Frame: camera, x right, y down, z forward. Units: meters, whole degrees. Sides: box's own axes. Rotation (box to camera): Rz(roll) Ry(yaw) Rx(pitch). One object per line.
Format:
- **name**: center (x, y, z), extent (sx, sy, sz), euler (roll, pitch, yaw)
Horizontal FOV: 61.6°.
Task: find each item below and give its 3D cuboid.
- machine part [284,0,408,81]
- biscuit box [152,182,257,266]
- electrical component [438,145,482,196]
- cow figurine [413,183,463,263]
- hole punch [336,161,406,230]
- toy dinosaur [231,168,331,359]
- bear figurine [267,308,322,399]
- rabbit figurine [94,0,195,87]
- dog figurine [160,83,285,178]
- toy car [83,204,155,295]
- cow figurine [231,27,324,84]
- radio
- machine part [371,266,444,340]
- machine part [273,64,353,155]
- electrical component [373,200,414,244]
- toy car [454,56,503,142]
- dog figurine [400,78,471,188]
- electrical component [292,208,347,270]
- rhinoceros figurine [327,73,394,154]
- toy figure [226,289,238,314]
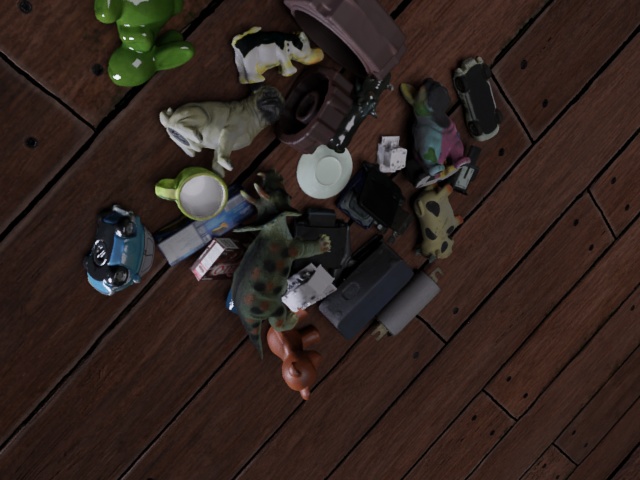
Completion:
- **machine part**: center (0.044, -0.381, 0.960), extent (0.201, 0.201, 0.087), euler (38, 94, -34)
- **biscuit box**: center (-0.226, -0.034, 1.060), extent (0.203, 0.063, 0.059), euler (-34, 122, -11)
- **electrical component**: center (0.340, -0.172, 1.292), extent (0.075, 0.048, 0.119), euler (8, 107, -30)
- **cow figurine**: center (0.278, -0.032, 1.301), extent (0.127, 0.086, 0.194), euler (-37, 125, -15)
- **hole punch**: center (0.111, -0.091, 1.199), extent (0.142, 0.092, 0.116), euler (36, 63, -24)
- **toy dinosaur**: center (-0.110, 0.069, 1.053), extent (0.192, 0.131, 0.404), euler (9, 103, -41)
- **bear figurine**: center (-0.042, 0.246, 1.195), extent (0.132, 0.196, 0.120), euler (-32, 119, -12)
- **rabbit figurine**: center (-0.296, -0.336, 0.885), extent (0.159, 0.121, 0.170), euler (-4, 131, -33)
- **dog figurine**: center (-0.174, -0.236, 0.990), extent (0.172, 0.121, 0.190), euler (39, 73, -25)
- **toy car**: center (-0.364, 0.020, 1.002), extent (0.103, 0.109, 0.161), euler (11, 95, -54)
- **cow figurine**: center (-0.077, -0.352, 0.997), extent (0.167, 0.068, 0.098), euler (-22, 113, -18)
- **radio**: center (0.109, 0.120, 1.262), extent (0.229, 0.073, 0.131), euler (-46, 149, -3)
- **machine part**: center (0.221, 0.158, 1.359), extent (0.243, 0.079, 0.079), euler (-45, 123, -2)
- **machine part**: center (-0.013, -0.245, 1.014), extent (0.056, 0.180, 0.179), euler (29, 97, -35)
- **electrical component**: center (0.169, -0.052, 1.250), extent (0.102, 0.078, 0.045), euler (-50, 144, 4)
- **toy car**: center (0.363, -0.321, 1.235), extent (0.073, 0.056, 0.201), euler (-31, 121, -4)
- **dog figurine**: center (0.237, -0.242, 1.185), extent (0.108, 0.191, 0.219), euler (-15, 83, -17)
- **electrical component**: center (-0.002, -0.004, 1.172), extent (0.115, 0.058, 0.134), euler (0, 112, -10)
- **rhinoceros figurine**: center (0.068, -0.266, 1.079), extent (0.073, 0.112, 0.190), euler (28, 105, -31)
- **toy figure**: center (-0.154, 0.081, 1.148), extent (0.154, 0.064, 0.057), euler (-65, 158, 6)
